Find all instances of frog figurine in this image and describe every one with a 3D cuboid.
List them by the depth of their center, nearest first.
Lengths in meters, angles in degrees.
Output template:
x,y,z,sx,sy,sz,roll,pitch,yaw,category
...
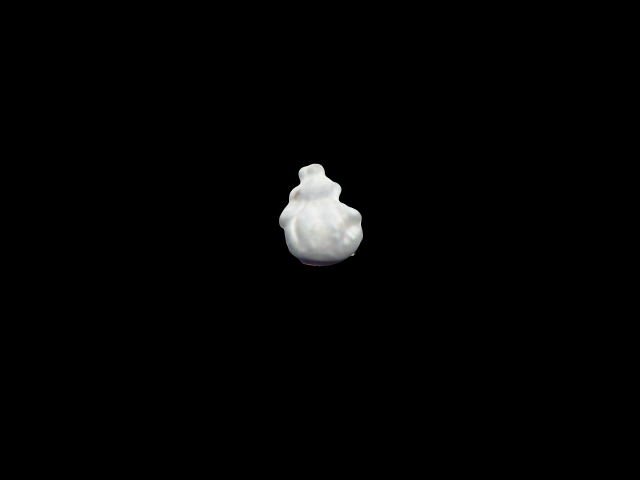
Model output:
x,y,z,sx,sy,sz,roll,pitch,yaw,category
0.003,-0.043,0.850,0.137,0.157,0.124,6,18,19,frog figurine
